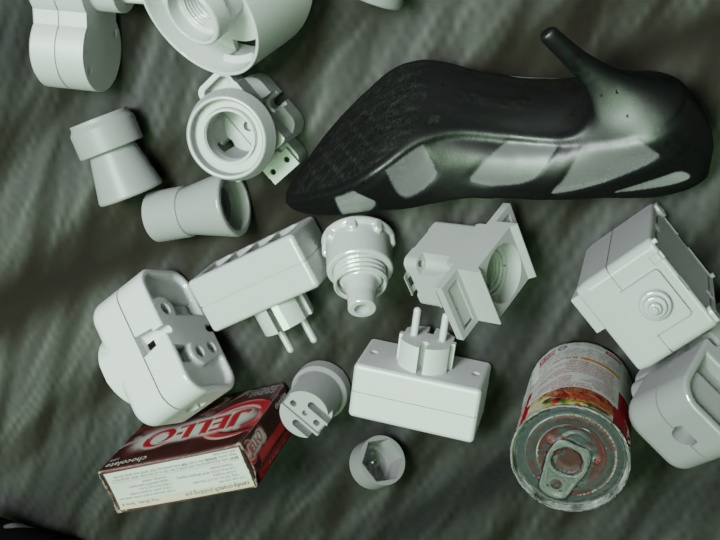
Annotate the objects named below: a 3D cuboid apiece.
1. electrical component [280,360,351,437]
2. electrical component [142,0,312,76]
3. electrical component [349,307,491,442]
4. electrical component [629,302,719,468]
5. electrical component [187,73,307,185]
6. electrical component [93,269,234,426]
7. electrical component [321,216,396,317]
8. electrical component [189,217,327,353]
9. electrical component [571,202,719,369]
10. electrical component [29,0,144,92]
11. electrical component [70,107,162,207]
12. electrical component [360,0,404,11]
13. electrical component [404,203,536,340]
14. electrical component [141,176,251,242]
[{"bbox_3d":[-0.031,0.088,0.731,0.040,0.046,0.040,5,109,14],"label":"electrical component"},{"bbox_3d":[-0.082,-0.169,0.645,0.099,0.064,0.099,27,147,19],"label":"electrical component"},{"bbox_3d":[0.042,0.061,0.700,0.083,0.047,0.075,11,111,12],"label":"electrical component"},{"bbox_3d":[0.202,0.067,0.629,0.054,0.095,0.059,45,144,-2],"label":"electrical component"},{"bbox_3d":[-0.074,-0.088,0.677,0.058,0.057,0.078,-39,95,23],"label":"electrical component"},{"bbox_3d":[-0.137,0.055,0.731,0.059,0.054,0.095,-35,72,23],"label":"electrical component"},{"bbox_3d":[0.000,0.000,0.680,0.048,0.062,0.048,-2,142,-2],"label":"electrical component"},{"bbox_3d":[-0.055,0.019,0.713,0.083,0.047,0.075,-24,100,21],"label":"electrical component"},{"bbox_3d":[0.164,0.012,0.623,0.061,0.096,0.061,-37,95,24],"label":"electrical component"},{"bbox_3d":[-0.164,-0.180,0.673,0.074,0.052,0.138,8,110,13],"label":"electrical component"},{"bbox_3d":[-0.162,-0.075,0.712,0.045,0.045,0.055,-17,103,20],"label":"electrical component"},{"bbox_3d":[0.013,-0.185,0.626,0.045,0.045,0.055,25,113,6],"label":"electrical component"},{"bbox_3d":[0.066,-0.001,0.660,0.064,0.081,0.042,8,135,41],"label":"electrical component"},{"bbox_3d":[-0.111,-0.039,0.713,0.065,0.044,0.044,-8,106,23],"label":"electrical component"}]
